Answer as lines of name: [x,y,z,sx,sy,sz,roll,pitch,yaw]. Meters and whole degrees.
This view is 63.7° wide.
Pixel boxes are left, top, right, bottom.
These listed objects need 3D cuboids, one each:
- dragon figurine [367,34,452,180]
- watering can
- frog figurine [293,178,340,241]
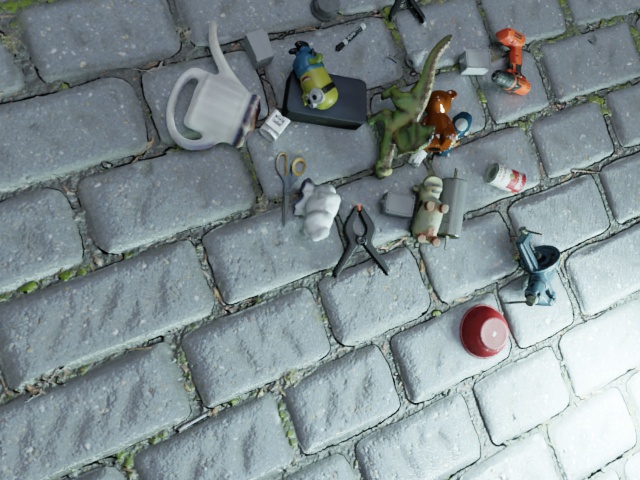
dragon figurine: [0.254,-0.329,1.381,0.122,0.402,0.248,13,42,-30]
watering can: [-0.255,-0.381,1.330,0.223,0.103,0.351,22,79,-14]
frog figurine: [0.004,-0.067,1.340,0.122,0.163,0.136,22,115,-42]
